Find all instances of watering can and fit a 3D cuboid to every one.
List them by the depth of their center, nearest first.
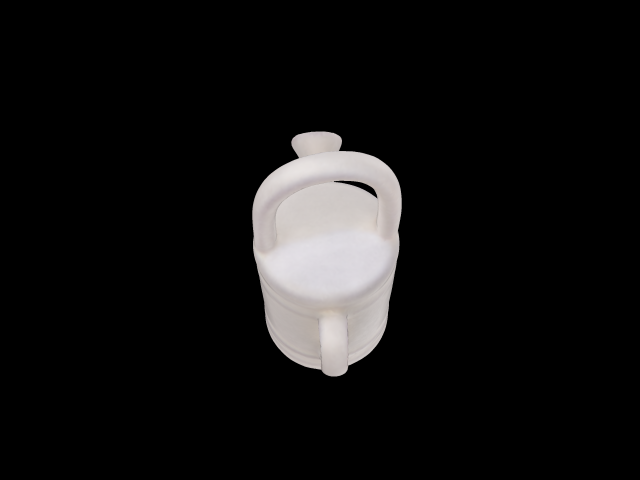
[{"bbox_3d":[0.001,0.002,0.400,0.101,0.194,0.172,-22,59,-14],"label":"watering can"}]
